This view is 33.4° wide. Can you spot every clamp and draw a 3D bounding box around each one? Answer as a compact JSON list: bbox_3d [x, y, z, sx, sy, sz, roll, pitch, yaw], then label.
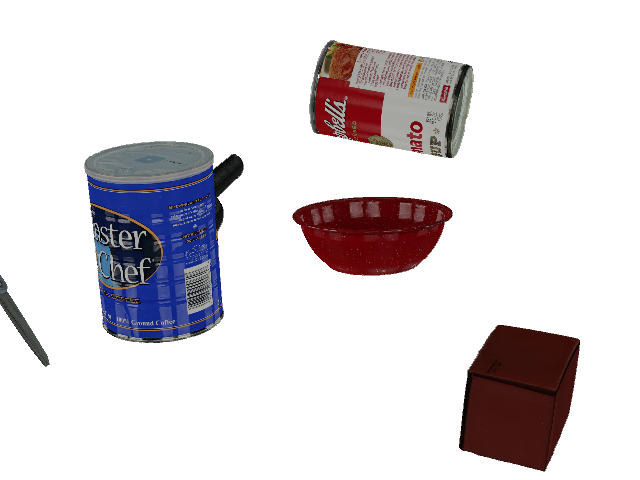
[{"bbox_3d":[-0.130,-0.044,1.108,0.120,0.039,0.171,-11,39,-7],"label":"clamp"}]

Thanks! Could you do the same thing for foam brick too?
[{"bbox_3d":[0.118,0.090,0.631,0.053,0.051,0.078,10,21,21],"label":"foam brick"}]

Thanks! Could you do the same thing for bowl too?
[{"bbox_3d":[0.053,-0.003,1.078,0.162,0.055,0.162,-2,13,0],"label":"bowl"}]

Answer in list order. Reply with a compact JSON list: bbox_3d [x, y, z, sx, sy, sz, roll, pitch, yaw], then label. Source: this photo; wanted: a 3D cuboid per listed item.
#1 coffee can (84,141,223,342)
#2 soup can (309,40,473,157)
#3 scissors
[{"bbox_3d":[-0.134,-0.001,0.875,0.103,0.140,0.103,-2,20,1],"label":"coffee can"},{"bbox_3d":[0.051,-0.100,0.755,0.102,0.068,0.068,12,3,14],"label":"soup can"},{"bbox_3d":[-0.328,0.029,1.087,0.016,0.201,0.096,-26,26,23],"label":"scissors"}]
